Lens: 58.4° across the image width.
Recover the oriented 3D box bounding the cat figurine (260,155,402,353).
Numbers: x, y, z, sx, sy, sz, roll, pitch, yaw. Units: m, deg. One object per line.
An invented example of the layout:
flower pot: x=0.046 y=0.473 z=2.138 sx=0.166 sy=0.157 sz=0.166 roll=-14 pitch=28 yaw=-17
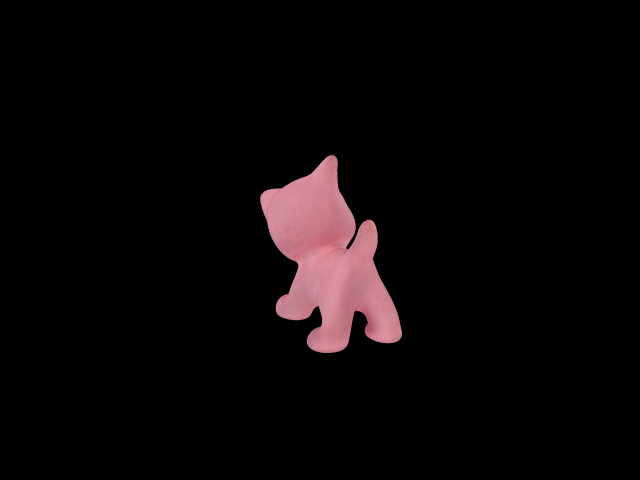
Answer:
cat figurine: x=0.004 y=0.001 z=0.400 sx=0.067 sy=0.118 sz=0.127 roll=-7 pitch=15 yaw=-26
